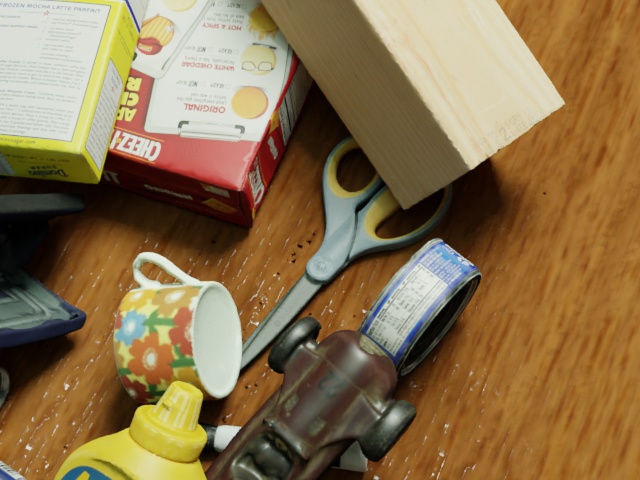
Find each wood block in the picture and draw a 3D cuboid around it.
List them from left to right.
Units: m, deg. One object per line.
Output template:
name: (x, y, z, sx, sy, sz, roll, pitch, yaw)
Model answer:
wood block: (0.044, -0.135, 0.666, 0.090, 0.091, 0.206, -34, 90, -26)

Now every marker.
marker: (-0.031, 0.125, 0.649, 0.121, 0.020, 0.020, 6, 67, 6)

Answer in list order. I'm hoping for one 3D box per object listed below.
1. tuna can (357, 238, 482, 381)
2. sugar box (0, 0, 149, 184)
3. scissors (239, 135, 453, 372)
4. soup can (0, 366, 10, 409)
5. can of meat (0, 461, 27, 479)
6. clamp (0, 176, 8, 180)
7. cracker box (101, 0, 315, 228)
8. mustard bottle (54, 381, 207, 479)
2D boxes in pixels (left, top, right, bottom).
tuna can: (0.059, 0.043, 0.643, 0.034, 0.086, 0.086, 38, 74, 16)
sugar box: (-0.167, -0.125, 0.681, 0.093, 0.048, 0.176, 6, 64, 10)
scissors: (-0.005, 0.001, 0.703, 0.201, 0.016, 0.096, -33, 70, -11)
soup can: (-0.252, 0.077, 0.659, 0.102, 0.068, 0.068, 35, 73, 18)
can of meat: (-0.208, 0.174, 0.620, 0.084, 0.057, 0.102, 31, 72, 14)
clamp: (-0.242, -0.137, 0.767, 0.165, 0.036, 0.210, 20, 67, 22)
cracker box: (-0.085, -0.132, 0.739, 0.164, 0.072, 0.213, 17, 69, 12)
mustard bottle: (-0.108, 0.164, 0.573, 0.096, 0.058, 0.192, 28, 97, 27)
